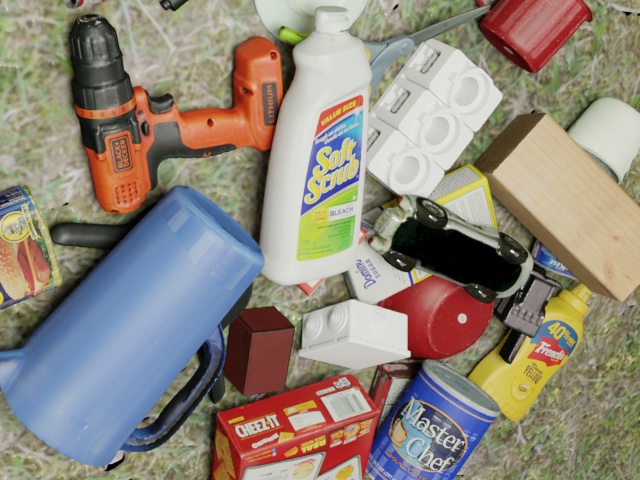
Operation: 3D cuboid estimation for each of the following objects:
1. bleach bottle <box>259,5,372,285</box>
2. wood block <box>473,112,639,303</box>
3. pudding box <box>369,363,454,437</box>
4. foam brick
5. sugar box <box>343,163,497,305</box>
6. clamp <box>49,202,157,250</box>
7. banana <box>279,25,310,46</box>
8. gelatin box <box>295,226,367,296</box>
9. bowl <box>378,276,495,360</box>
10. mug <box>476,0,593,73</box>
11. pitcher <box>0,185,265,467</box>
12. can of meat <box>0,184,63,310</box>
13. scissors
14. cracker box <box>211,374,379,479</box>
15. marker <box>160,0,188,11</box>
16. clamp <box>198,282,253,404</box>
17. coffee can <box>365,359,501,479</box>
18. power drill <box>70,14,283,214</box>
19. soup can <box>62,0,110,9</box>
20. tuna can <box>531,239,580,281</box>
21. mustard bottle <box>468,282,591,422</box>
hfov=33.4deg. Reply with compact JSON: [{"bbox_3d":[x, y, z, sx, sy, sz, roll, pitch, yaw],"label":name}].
[{"bbox_3d":[-0.005,-0.087,0.981,0.102,0.068,0.251,-13,121,-31],"label":"bleach bottle"},{"bbox_3d":[0.275,-0.037,1.177,0.206,0.091,0.090,43,87,-10],"label":"wood block"},{"bbox_3d":[0.109,0.195,1.282,0.113,0.039,0.090,5,112,-31],"label":"pudding box"},{"bbox_3d":[-0.064,0.117,1.124,0.051,0.053,0.078,-4,116,-31],"label":"foam brick"},{"bbox_3d":[0.104,-0.004,1.160,0.176,0.048,0.093,-23,125,-7],"label":"sugar box"},{"bbox_3d":[-0.170,0.017,1.018,0.171,0.039,0.120,-16,134,-23],"label":"clamp"},{"bbox_3d":[-0.009,-0.121,1.035,0.069,0.037,0.198,-3,126,-7],"label":"banana"},{"bbox_3d":[-0.007,0.001,1.091,0.073,0.030,0.089,43,85,5],"label":"gelatin box"},{"bbox_3d":[0.147,0.080,1.236,0.161,0.055,0.162,-15,121,-26],"label":"bowl"},{"bbox_3d":[0.211,-0.235,1.101,0.117,0.093,0.081,41,95,-8],"label":"mug"},{"bbox_3d":[-0.157,0.078,0.959,0.243,0.145,0.149,-48,166,5],"label":"pitcher"},{"bbox_3d":[-0.281,0.011,0.933,0.083,0.058,0.102,-23,125,-24],"label":"can of meat"},{"bbox_3d":[0.076,-0.176,1.064,0.201,0.016,0.096,-12,127,-15],"label":"scissors"},{"bbox_3d":[-0.035,0.257,1.176,0.164,0.072,0.214,-14,136,-25],"label":"cracker box"},{"bbox_3d":[-0.091,-0.242,0.944,0.121,0.020,0.020,-39,128,-9],"label":"marker"},{"bbox_3d":[-0.134,0.080,1.053,0.164,0.036,0.210,5,121,-38],"label":"clamp"},{"bbox_3d":[0.125,0.222,1.214,0.102,0.103,0.140,26,101,-38],"label":"coffee can"},{"bbox_3d":[-0.127,-0.127,0.958,0.187,0.057,0.184,-17,125,-21],"label":"power drill"},{"bbox_3d":[-0.163,-0.232,0.874,0.102,0.069,0.068,-17,122,-25],"label":"soup can"},{"bbox_3d":[0.297,0.019,1.278,0.085,0.086,0.034,6,109,-34],"label":"tuna can"},{"bbox_3d":[0.274,0.132,1.340,0.096,0.058,0.191,39,90,-34],"label":"mustard bottle"}]
